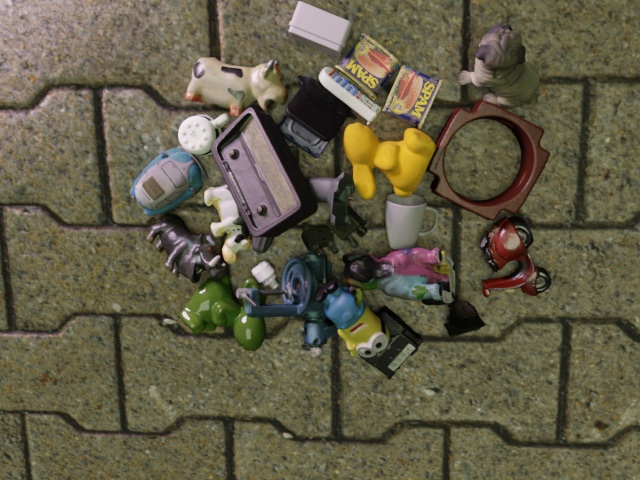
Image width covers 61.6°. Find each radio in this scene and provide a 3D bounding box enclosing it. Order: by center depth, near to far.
[{"bbox_3d":[-0.111,-0.124,1.035,0.131,0.073,0.229,-34,72,25],"label":"radio"}]

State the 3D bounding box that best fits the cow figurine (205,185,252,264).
[{"bbox_3d":[-0.177,-0.037,1.124,0.098,0.068,0.167,-14,99,1],"label":"cow figurine"}]

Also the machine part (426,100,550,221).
[{"bbox_3d":[0.324,-0.155,1.059,0.201,0.087,0.201,26,103,-1],"label":"machine part"}]

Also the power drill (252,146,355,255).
[{"bbox_3d":[-0.038,-0.069,1.079,0.208,0.086,0.231,11,96,34],"label":"power drill"}]

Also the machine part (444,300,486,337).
[{"bbox_3d":[0.297,0.165,1.108,0.084,0.138,0.039,-14,60,10],"label":"machine part"}]

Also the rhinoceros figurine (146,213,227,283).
[{"bbox_3d":[-0.273,0.024,1.118,0.112,0.073,0.190,-43,69,-15],"label":"rhinoceros figurine"}]

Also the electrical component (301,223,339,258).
[{"bbox_3d":[-0.002,-0.003,1.120,0.063,0.094,0.021,-13,141,-21],"label":"electrical component"}]

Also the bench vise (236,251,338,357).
[{"bbox_3d":[-0.057,0.132,1.098,0.240,0.129,0.223,3,95,-32],"label":"bench vise"}]

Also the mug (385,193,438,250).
[{"bbox_3d":[0.182,-0.034,1.099,0.110,0.081,0.107,3,115,-4],"label":"mug"}]

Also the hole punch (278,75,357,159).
[{"bbox_3d":[-0.014,-0.240,1.070,0.142,0.092,0.116,34,61,-3],"label":"hole punch"}]

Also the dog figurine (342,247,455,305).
[{"bbox_3d":[0.152,0.074,1.098,0.219,0.191,0.108,-1,78,27],"label":"dog figurine"}]

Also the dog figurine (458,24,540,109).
[{"bbox_3d":[0.350,-0.304,0.975,0.172,0.190,0.121,21,102,-2],"label":"dog figurine"}]

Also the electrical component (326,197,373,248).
[{"bbox_3d":[0.061,-0.042,1.120,0.102,0.045,0.078,41,129,-2],"label":"electrical component"}]

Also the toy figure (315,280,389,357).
[{"bbox_3d":[0.070,0.152,1.064,0.082,0.089,0.180,-32,105,39],"label":"toy figure"}]

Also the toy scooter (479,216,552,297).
[{"bbox_3d":[0.381,0.048,1.100,0.135,0.075,0.183,-26,103,8],"label":"toy scooter"}]

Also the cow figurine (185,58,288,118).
[{"bbox_3d":[-0.157,-0.308,1.064,0.195,0.085,0.127,18,107,2],"label":"cow figurine"}]

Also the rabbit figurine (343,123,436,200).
[{"bbox_3d":[0.121,-0.164,1.060,0.173,0.122,0.162,23,118,-7],"label":"rabbit figurine"}]

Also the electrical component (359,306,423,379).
[{"bbox_3d":[0.135,0.211,1.154,0.134,0.058,0.115,41,99,-4],"label":"electrical component"}]

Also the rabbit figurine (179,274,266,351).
[{"bbox_3d":[-0.178,0.156,1.137,0.170,0.121,0.159,34,80,11],"label":"rabbit figurine"}]

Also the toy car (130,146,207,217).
[{"bbox_3d":[-0.322,-0.116,1.099,0.162,0.103,0.109,-34,96,7],"label":"toy car"}]
